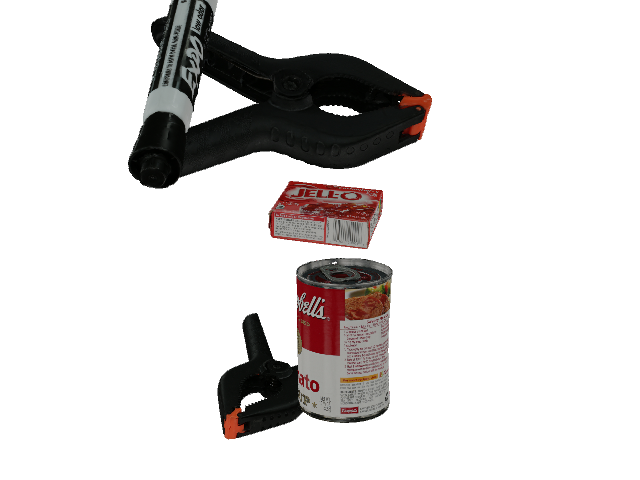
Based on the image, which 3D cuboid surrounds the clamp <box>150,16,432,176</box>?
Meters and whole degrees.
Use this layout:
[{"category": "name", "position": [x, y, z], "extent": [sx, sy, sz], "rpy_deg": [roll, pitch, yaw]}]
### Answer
[{"category": "clamp", "position": [-0.025, -0.070, 0.604], "extent": [0.171, 0.120, 0.039], "rpy_deg": [10, -31, 3]}]

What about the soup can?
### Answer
[{"category": "soup can", "position": [0.017, 0.070, 0.760], "extent": [0.068, 0.102, 0.068], "rpy_deg": [0, 15, 0]}]

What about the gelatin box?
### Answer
[{"category": "gelatin box", "position": [0.006, -0.024, 0.942], "extent": [0.089, 0.030, 0.073], "rpy_deg": [7, 25, 11]}]

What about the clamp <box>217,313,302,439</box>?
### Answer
[{"category": "clamp", "position": [-0.036, 0.146, 1.121], "extent": [0.165, 0.036, 0.209], "rpy_deg": [12, 26, 13]}]

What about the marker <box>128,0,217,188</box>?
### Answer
[{"category": "marker", "position": [-0.055, -0.062, 0.406], "extent": [0.020, 0.020, 0.121], "rpy_deg": [0, 43, 3]}]
